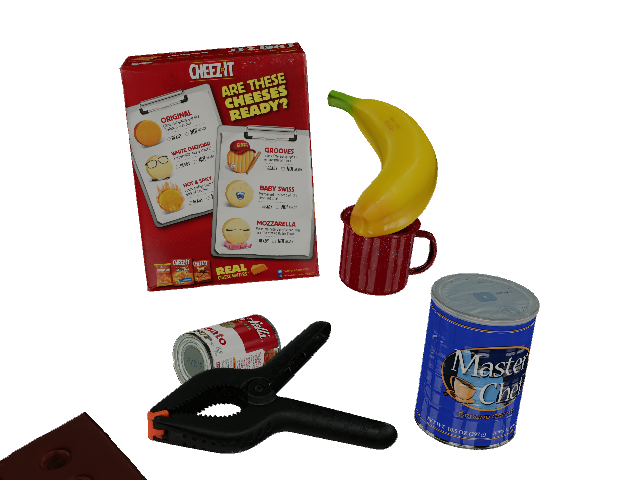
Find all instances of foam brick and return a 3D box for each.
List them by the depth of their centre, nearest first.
[{"bbox_3d":[-0.108,0.130,0.497,0.052,0.051,0.078,-28,42,-28],"label":"foam brick"}]

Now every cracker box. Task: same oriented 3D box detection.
[{"bbox_3d":[-0.089,-0.068,0.988,0.164,0.214,0.072,-5,20,-4],"label":"cracker box"}]

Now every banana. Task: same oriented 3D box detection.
[{"bbox_3d":[0.045,-0.051,0.719,0.069,0.037,0.198,-1,29,-4],"label":"banana"}]

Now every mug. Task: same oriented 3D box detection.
[{"bbox_3d":[0.077,0.012,1.244,0.117,0.081,0.093,3,25,-7],"label":"mug"}]

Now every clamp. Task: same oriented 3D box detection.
[{"bbox_3d":[-0.046,0.148,0.943,0.209,0.036,0.165,-14,38,-25],"label":"clamp"}]

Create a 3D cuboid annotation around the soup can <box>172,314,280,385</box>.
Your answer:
[{"bbox_3d":[-0.103,0.124,1.168,0.069,0.068,0.102,0,8,44],"label":"soup can"}]

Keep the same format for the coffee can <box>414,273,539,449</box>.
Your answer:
[{"bbox_3d":[0.150,0.116,1.038,0.103,0.140,0.103,5,22,-2],"label":"coffee can"}]
